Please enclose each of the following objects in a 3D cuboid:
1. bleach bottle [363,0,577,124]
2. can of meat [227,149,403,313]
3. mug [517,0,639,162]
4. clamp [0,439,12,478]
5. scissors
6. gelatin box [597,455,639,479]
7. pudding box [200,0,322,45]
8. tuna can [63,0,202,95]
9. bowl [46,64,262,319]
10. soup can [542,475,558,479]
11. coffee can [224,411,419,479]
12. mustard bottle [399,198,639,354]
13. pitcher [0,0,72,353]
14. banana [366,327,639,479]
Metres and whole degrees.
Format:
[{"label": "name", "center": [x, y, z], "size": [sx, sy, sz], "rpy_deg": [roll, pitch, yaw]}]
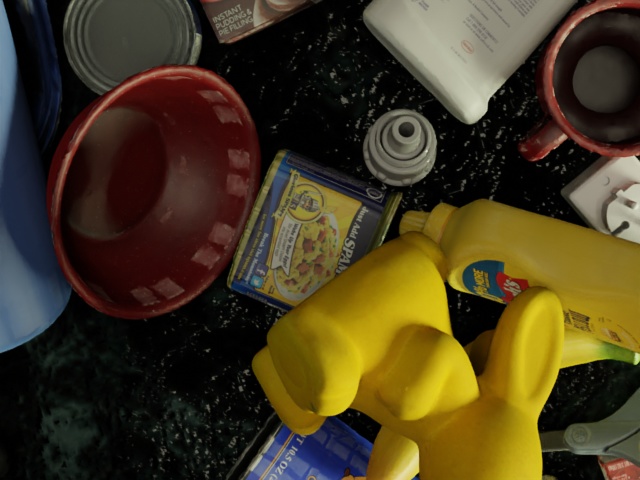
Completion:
[{"label": "bleach bottle", "center": [0.146, -0.194, 0.651], "size": [0.102, 0.068, 0.251], "rpy_deg": [45, 96, -4]}, {"label": "can of meat", "center": [-0.005, 0.001, 0.689], "size": [0.084, 0.057, 0.102], "rpy_deg": [23, 98, 3]}, {"label": "mug", "center": [0.168, -0.091, 0.651], "size": [0.093, 0.081, 0.117], "rpy_deg": [45, 98, -2]}, {"label": "clamp", "center": [-0.300, 0.092, 0.702], "size": [0.164, 0.036, 0.210], "rpy_deg": [-5, 119, -2]}, {"label": "scissors", "center": [0.183, 0.115, 0.704], "size": [0.202, 0.016, 0.096], "rpy_deg": [8, 60, 24]}, {"label": "gelatin box", "center": [0.238, 0.163, 0.704], "size": [0.089, 0.030, 0.073], "rpy_deg": [-20, 95, 7]}, {"label": "pudding box", "center": [-0.031, -0.187, 0.676], "size": [0.113, 0.039, 0.090], "rpy_deg": [-24, 95, 7]}, {"label": "tuna can", "center": [-0.120, -0.132, 0.692], "size": [0.086, 0.033, 0.086], "rpy_deg": [1, 97, 4]}, {"label": "bowl", "center": [-0.113, -0.035, 0.666], "size": [0.055, 0.161, 0.162], "rpy_deg": [22, 100, 39]}, {"label": "soup can", "center": [0.156, 0.215, 0.698], "size": [0.068, 0.068, 0.102], "rpy_deg": [-35, 93, 7]}, {"label": "coffee can", "center": [0.011, 0.177, 0.687], "size": [0.140, 0.103, 0.103], "rpy_deg": [37, 98, -1]}, {"label": "mustard bottle", "center": [0.136, 0.017, 0.655], "size": [0.192, 0.096, 0.058], "rpy_deg": [20, 76, 26]}, {"label": "pitcher", "center": [-0.222, -0.058, 0.637], "size": [0.149, 0.145, 0.243], "rpy_deg": [-14, 123, -7]}, {"label": "banana", "center": [0.103, 0.094, 0.677], "size": [0.197, 0.070, 0.037], "rpy_deg": [-27, 117, -12]}]
